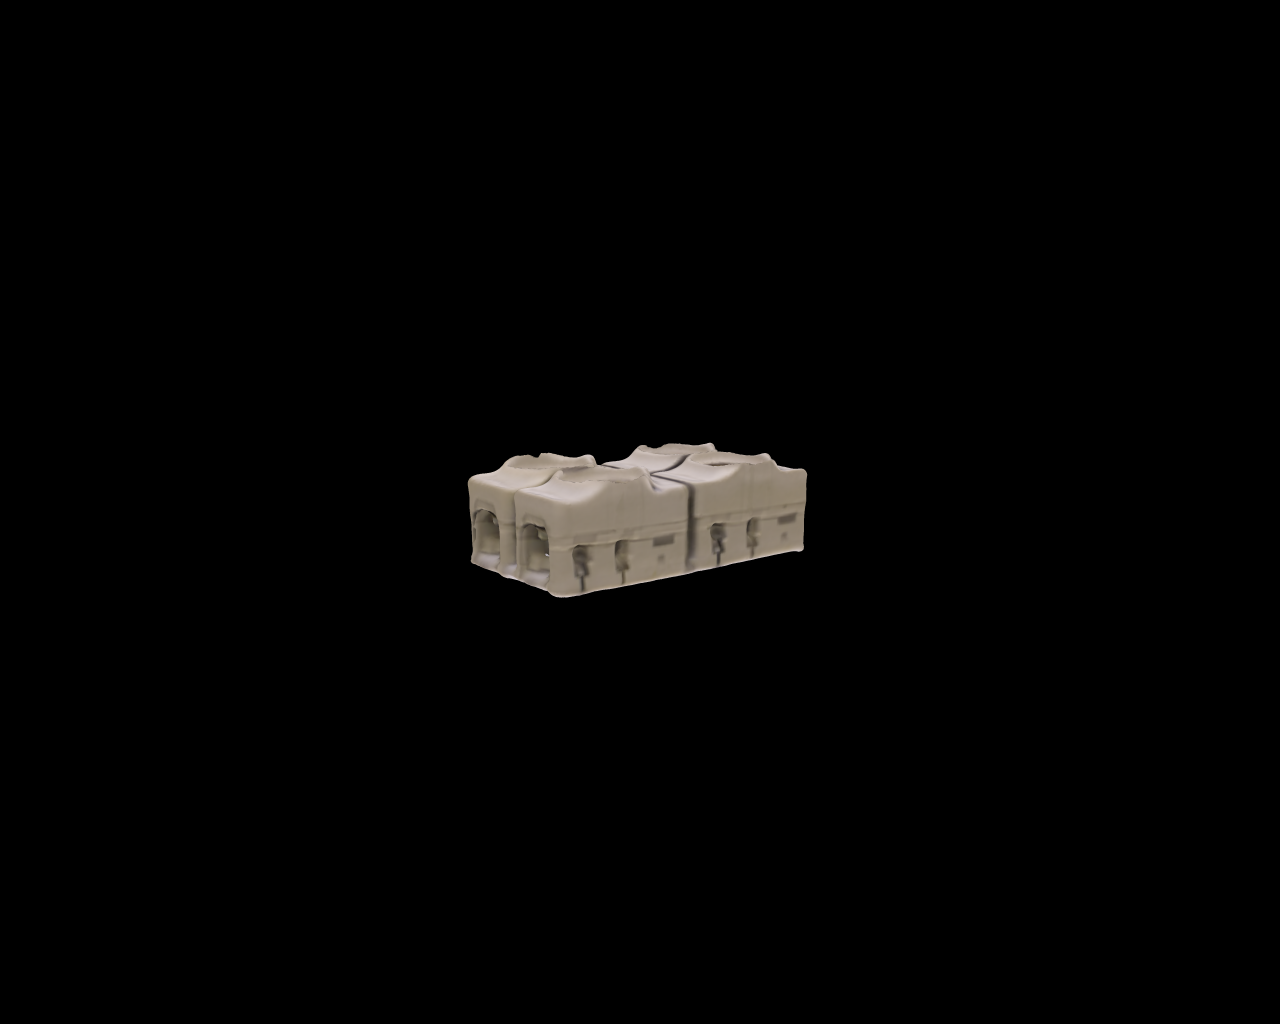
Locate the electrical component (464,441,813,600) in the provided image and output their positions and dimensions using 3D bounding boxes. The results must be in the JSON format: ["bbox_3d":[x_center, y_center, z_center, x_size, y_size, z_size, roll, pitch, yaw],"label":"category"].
[{"bbox_3d":[0.001,-0.003,0.650,0.186,0.060,0.105,-8,14,-35],"label":"electrical component"}]
